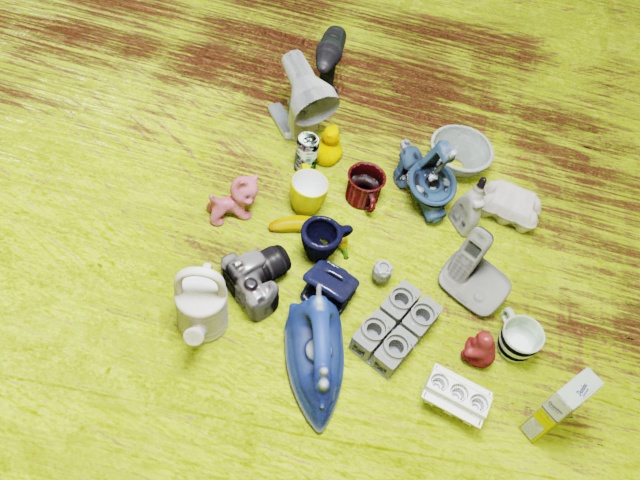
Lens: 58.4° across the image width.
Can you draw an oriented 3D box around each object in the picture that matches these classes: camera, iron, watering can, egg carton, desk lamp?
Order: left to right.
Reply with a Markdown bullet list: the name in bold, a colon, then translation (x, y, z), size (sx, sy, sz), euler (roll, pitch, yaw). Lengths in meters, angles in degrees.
- **watering can**: translation (-0.223, 0.117, 1.082), size (0.101, 0.194, 0.172), euler (-13, 58, -17)
- **camera**: translation (-0.120, 0.070, 1.188), size (0.137, 0.101, 0.143), euler (-28, 64, -25)
- **desk lamp**: translation (-0.048, -0.347, 1.423), size (0.118, 0.213, 0.203), euler (-20, 60, -21)
- **iron**: translation (-0.001, 0.216, 1.079), size (0.119, 0.141, 0.258), euler (0, 55, -9)
- **egg carton**: translation (0.466, -0.084, 1.406), size (0.150, 0.069, 0.107), euler (23, 55, 8)

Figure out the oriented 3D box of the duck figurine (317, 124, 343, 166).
- **duck figurine**: translation (0.023, -0.245, 1.441), size (0.077, 0.086, 0.104), euler (17, 54, 3)

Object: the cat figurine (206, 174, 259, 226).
- **cat figurine**: translation (-0.191, -0.099, 1.286), size (0.128, 0.118, 0.067), euler (-16, 59, -19)

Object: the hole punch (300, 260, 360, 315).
- **hole punch**: translation (0.021, 0.091, 1.202), size (0.108, 0.091, 0.101), euler (29, 56, 12)

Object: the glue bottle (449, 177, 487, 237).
- **glue bottle**: translation (0.351, -0.085, 1.325), size (0.037, 0.173, 0.078), euler (-15, 59, -18)

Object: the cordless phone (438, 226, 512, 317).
- **cordless phone**: translation (0.343, 0.064, 1.212), size (0.147, 0.185, 0.094), euler (37, 58, 17)

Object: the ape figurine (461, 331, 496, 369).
- **ape figurine**: translation (0.327, 0.215, 1.161), size (0.078, 0.092, 0.076), euler (-17, 59, -19)

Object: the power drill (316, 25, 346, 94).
- **power drill**: translation (0.020, -0.446, 1.506), size (0.075, 0.208, 0.229), euler (12, 54, 0)

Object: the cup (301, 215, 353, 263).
- **cup**: translation (0.012, 0.004, 1.258), size (0.118, 0.095, 0.091), euler (-12, 58, -16)

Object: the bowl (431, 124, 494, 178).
- **bowl**: translation (0.358, -0.216, 1.479), size (0.167, 0.075, 0.167), euler (4, 55, -6)

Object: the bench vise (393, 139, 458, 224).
- **bench vise**: translation (0.241, -0.169, 1.339), size (0.122, 0.220, 0.207), euler (-33, 66, -27)
